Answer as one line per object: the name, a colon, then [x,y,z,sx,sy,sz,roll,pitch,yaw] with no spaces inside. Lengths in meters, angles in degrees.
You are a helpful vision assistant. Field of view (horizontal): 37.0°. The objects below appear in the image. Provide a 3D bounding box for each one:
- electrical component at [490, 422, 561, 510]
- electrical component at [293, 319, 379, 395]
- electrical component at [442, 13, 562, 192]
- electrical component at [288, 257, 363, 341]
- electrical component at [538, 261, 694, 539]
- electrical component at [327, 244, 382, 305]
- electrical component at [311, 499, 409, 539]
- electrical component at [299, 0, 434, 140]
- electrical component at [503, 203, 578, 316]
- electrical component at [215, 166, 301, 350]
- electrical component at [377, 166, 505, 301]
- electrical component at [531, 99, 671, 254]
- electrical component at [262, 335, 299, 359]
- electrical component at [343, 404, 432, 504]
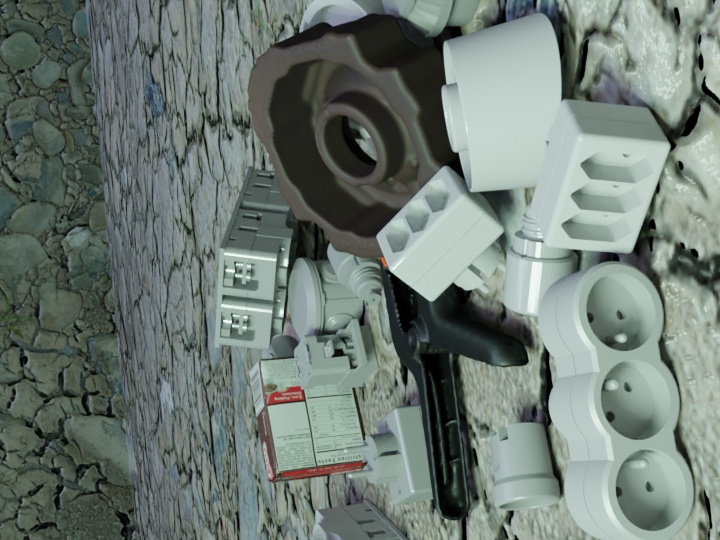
electrical component: [0.099,0.120,0.656,0.040,0.040,0.046,127,142,-61]
electrical component: [-0.023,0.079,0.952,0.081,0.064,0.042,121,141,-59]
electrical component: [0.083,-0.095,0.630,0.099,0.064,0.099,-10,-90,-88]
electrical component: [-0.033,0.027,0.986,0.080,0.051,0.080,176,90,-70]
electrical component: [0.123,0.070,0.557,0.074,0.052,0.138,150,114,-69]
electrical component: [0.000,0.000,0.904,0.078,0.040,0.040,-116,29,-46]
electrical component: [0.012,0.278,0.897,0.186,0.060,0.105,-156,64,-68]
electrical component: [0.011,-0.157,0.799,0.108,0.060,0.108,32,135,40]
electrical component: [0.104,-0.009,0.613,0.040,0.040,0.078,-141,51,-64]
electrical component: [-0.096,-0.015,1.062,0.186,0.060,0.105,-84,1,-61]
electrical component: [0.063,-0.013,0.679,0.065,0.077,0.047,-46,28,15]
electrical component: [0.118,-0.058,0.556,0.076,0.047,0.065,-97,15,-53]
electrical component: [-0.074,0.122,1.130,0.077,0.044,0.079,-125,36,-55]
electrical component: [0.025,0.140,0.807,0.047,0.077,0.065,128,135,-62]
